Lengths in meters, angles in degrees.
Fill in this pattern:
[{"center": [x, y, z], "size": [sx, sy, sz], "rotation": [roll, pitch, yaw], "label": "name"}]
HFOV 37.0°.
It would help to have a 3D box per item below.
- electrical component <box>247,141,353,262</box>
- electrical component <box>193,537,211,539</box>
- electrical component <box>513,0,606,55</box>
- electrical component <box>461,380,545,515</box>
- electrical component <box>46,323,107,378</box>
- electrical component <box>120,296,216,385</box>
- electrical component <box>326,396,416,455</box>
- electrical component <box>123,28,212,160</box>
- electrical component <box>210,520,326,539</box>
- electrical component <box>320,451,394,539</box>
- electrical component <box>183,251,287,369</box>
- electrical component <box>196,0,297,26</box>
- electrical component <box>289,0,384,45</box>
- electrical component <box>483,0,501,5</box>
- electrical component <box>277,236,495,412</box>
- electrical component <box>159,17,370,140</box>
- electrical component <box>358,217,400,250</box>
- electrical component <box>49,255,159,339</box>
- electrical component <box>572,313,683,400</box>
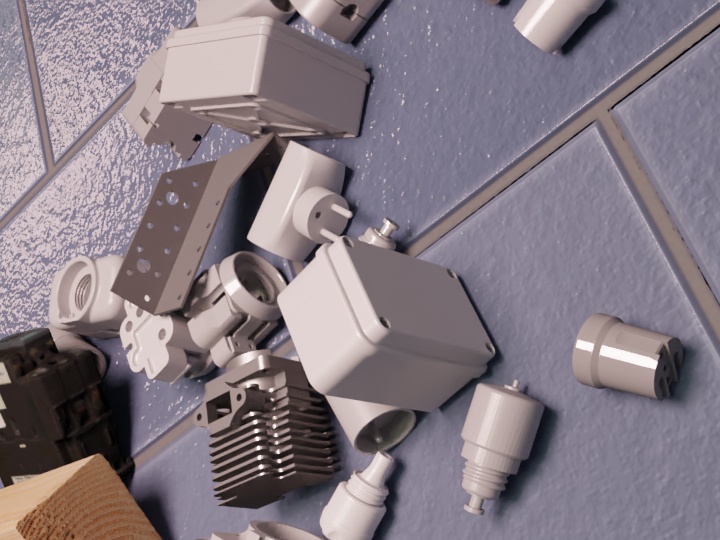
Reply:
[{"center": [-0.034, -0.042, 0.757], "size": [0.079, 0.043, 0.077], "rotation": [30, 98, 44], "label": "electrical component"}, {"center": [-0.097, 0.209, 0.739], "size": [0.040, 0.040, 0.046], "rotation": [-6, 79, 41], "label": "electrical component"}, {"center": [0.121, -0.160, 0.657], "size": [0.046, 0.040, 0.040], "rotation": [-51, 49, 25], "label": "electrical component"}, {"center": [0.077, 0.100, 0.613], "size": [0.040, 0.040, 0.078], "rotation": [17, 89, 44], "label": "electrical component"}, {"center": [-0.250, 0.071, 0.921], "size": [0.065, 0.044, 0.044], "rotation": [36, 102, 48], "label": "electrical component"}, {"center": [-0.140, 0.051, 0.814], "size": [0.058, 0.057, 0.078], "rotation": [-45, 51, 23], "label": "electrical component"}, {"center": [-0.002, 0.073, 0.691], "size": [0.043, 0.043, 0.081], "rotation": [-49, 50, 20], "label": "electrical component"}, {"center": [-0.150, -0.148, 0.891], "size": [0.089, 0.050, 0.055], "rotation": [-55, 48, 15], "label": "electrical component"}, {"center": [-0.017, 0.203, 0.631], "size": [0.150, 0.089, 0.061], "rotation": [15, 88, 44], "label": "electrical component"}, {"center": [0.002, 0.142, 0.673], "size": [0.035, 0.035, 0.061], "rotation": [34, 98, 43], "label": "electrical component"}, {"center": [-0.088, 0.024, 0.776], "size": [0.057, 0.058, 0.078], "rotation": [-43, 52, 27], "label": "electrical component"}, {"center": [-0.090, -0.195, 0.856], "size": [0.077, 0.043, 0.079], "rotation": [-15, 68, 39], "label": "electrical component"}, {"center": [-0.024, -0.221, 0.797], "size": [0.059, 0.054, 0.095], "rotation": [-49, 50, 20], "label": "electrical component"}, {"center": [0.052, -0.267, 0.738], "size": [0.186, 0.060, 0.105], "rotation": [44, 107, 41], "label": "electrical component"}, {"center": [0.017, 0.033, 0.638], "size": [0.057, 0.113, 0.078], "rotation": [-45, 51, 27], "label": "electrical component"}, {"center": [-0.069, -0.133, 0.773], "size": [0.109, 0.109, 0.056], "rotation": [4, 82, 43], "label": "electrical component"}, {"center": [0.000, 0.000, 0.715], "size": [0.078, 0.040, 0.040], "rotation": [-56, 48, 14], "label": "electrical component"}, {"center": [-0.211, 0.022, 0.887], "size": [0.095, 0.059, 0.053], "rotation": [-12, 69, 40], "label": "electrical component"}, {"center": [0.143, 0.047, 0.571], "size": [0.046, 0.040, 0.040], "rotation": [14, 86, 39], "label": "electrical component"}]
